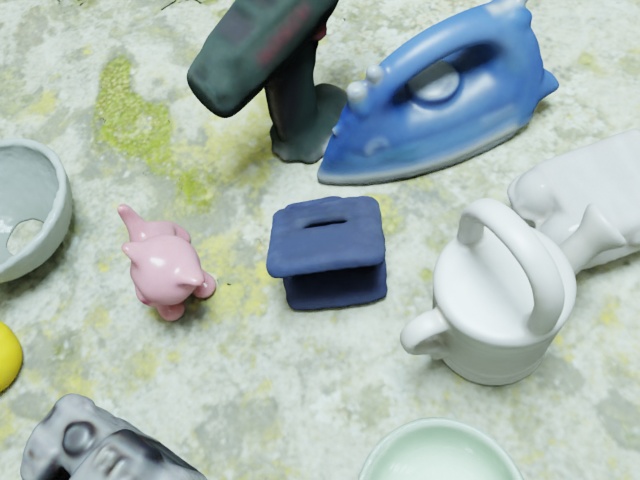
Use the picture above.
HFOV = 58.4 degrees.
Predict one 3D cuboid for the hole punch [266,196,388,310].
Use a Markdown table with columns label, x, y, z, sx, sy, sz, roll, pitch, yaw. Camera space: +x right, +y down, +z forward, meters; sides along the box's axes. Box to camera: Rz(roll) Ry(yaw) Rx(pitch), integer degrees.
| label | x | y | z | sx | sy | sz | roll | pitch | yaw |
| --- | --- | --- | --- | --- | --- | --- | --- | --- | --- |
| hole punch | 0.005 | 0.002 | 0.523 | 0.108 | 0.091 | 0.101 | -8 | 62 | 5 |

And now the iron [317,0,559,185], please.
| label | x | y | z | sx | sy | sz | roll | pitch | yaw |
| --- | --- | --- | --- | --- | --- | --- | --- | --- | --- |
| iron | 0.103 | -0.150 | 0.556 | 0.258 | 0.142 | 0.118 | -27 | 62 | -5 |

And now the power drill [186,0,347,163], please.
| label | x | y | z | sx | sy | sz | roll | pitch | yaw |
| --- | --- | --- | --- | --- | --- | --- | --- | --- | --- |
| power drill | -0.016 | -0.180 | 0.553 | 0.075 | 0.209 | 0.230 | 38 | 74 | 24 |

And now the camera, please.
| label | x | y | z | sx | sy | sz | roll | pitch | yaw |
| --- | --- | --- | --- | --- | --- | --- | --- | --- | --- |
| camera | -0.180 | 0.210 | 0.441 | 0.142 | 0.101 | 0.137 | 25 | 70 | 20 |

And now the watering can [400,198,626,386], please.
| label | x | y | z | sx | sy | sz | roll | pitch | yaw |
| --- | --- | --- | --- | --- | --- | --- | --- | --- | --- |
| watering can | 0.139 | 0.031 | 0.426 | 0.100 | 0.194 | 0.173 | 36 | 74 | 24 |

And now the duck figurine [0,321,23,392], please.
| label | x | y | z | sx | sy | sz | roll | pitch | yaw |
| --- | --- | --- | --- | --- | --- | --- | --- | --- | --- |
| duck figurine | -0.340 | 0.100 | 0.533 | 0.104 | 0.086 | 0.077 | 23 | 69 | 20 |

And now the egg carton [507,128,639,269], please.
| label | x | y | z | sx | sy | sz | roll | pitch | yaw |
| --- | --- | --- | --- | --- | --- | --- | --- | --- | --- |
| egg carton | 0.252 | -0.034 | 0.512 | 0.150 | 0.069 | 0.107 | -21 | 61 | -2 |

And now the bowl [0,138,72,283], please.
| label | x | y | z | sx | sy | sz | roll | pitch | yaw |
| --- | --- | --- | --- | --- | --- | --- | --- | --- | --- |
| bowl | -0.326 | -0.020 | 0.599 | 0.167 | 0.075 | 0.167 | -4 | 62 | 8 |

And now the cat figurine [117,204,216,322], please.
| label | x | y | z | sx | sy | sz | roll | pitch | yaw |
| --- | --- | --- | --- | --- | --- | --- | --- | --- | --- |
| cat figurine | -0.148 | 0.017 | 0.525 | 0.067 | 0.118 | 0.127 | -35 | 63 | -9 |
